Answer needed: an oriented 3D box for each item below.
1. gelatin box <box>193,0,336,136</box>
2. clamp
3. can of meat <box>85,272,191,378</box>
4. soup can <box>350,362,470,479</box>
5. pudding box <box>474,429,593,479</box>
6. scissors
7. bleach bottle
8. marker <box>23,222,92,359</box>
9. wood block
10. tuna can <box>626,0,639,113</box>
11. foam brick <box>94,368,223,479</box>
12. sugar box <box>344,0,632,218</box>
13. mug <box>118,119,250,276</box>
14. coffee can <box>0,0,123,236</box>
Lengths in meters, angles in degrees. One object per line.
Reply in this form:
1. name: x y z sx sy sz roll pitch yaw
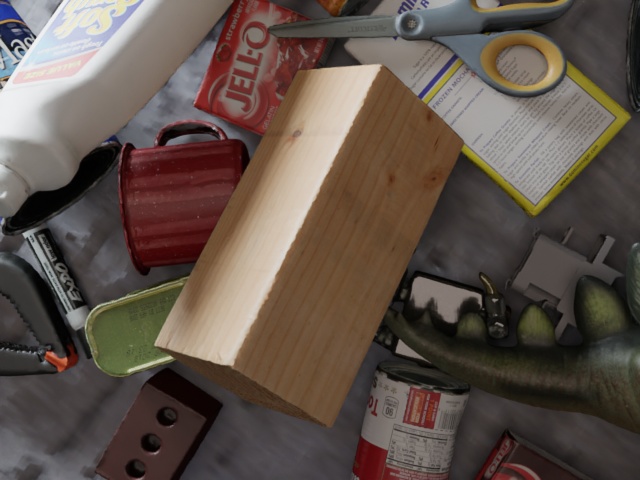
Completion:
1. gelatin box: -0.039 -0.120 0.752 0.073 0.030 0.089 24 95 7
2. clamp: -0.267 0.028 0.787 0.210 0.036 0.164 24 95 5
3. can of meat: -0.103 0.056 0.742 0.102 0.084 0.057 -18 90 8
4. soup can: 0.060 0.141 0.731 0.068 0.068 0.102 13 94 7
5. pudding box: 0.152 0.196 0.726 0.113 0.039 0.090 30 96 -8
6. scissors: 0.073 -0.124 0.699 0.202 0.016 0.096 -16 87 9
7. bleach bottle: -0.133 -0.117 0.678 0.103 0.068 0.250 11 57 29
8. marker: -0.188 0.035 0.785 0.020 0.020 0.121 -28 88 8
9. wood block: -0.005 0.001 0.674 0.090 0.091 0.206 37 72 -35
10. tuna can: 0.221 -0.125 0.688 0.034 0.086 0.086 0 92 6
11. foam brick: -0.114 0.140 0.763 0.053 0.051 0.078 30 96 6
12. sugar box: 0.112 -0.106 0.725 0.176 0.048 0.093 44 97 8
13. mug: -0.088 -0.035 0.741 0.081 0.093 0.117 -6 55 3
14. coffee can: -0.220 -0.088 0.742 0.103 0.102 0.140 -39 87 8
